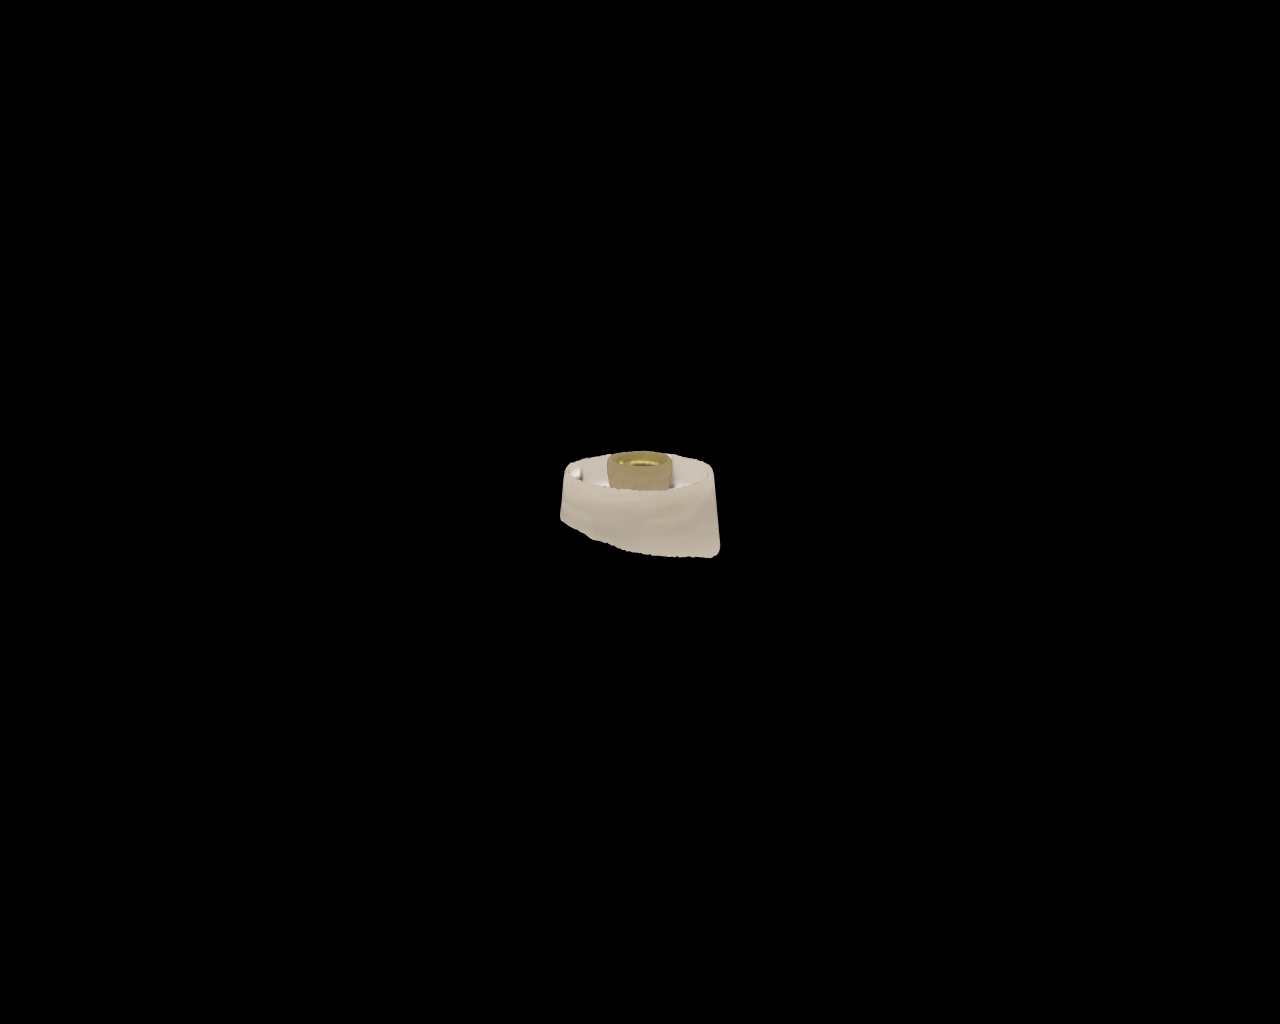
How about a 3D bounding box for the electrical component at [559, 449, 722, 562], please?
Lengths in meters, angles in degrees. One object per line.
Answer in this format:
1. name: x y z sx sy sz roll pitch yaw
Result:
1. electrical component: 0.001 -0.003 0.650 0.099 0.064 0.099 0 17 0
